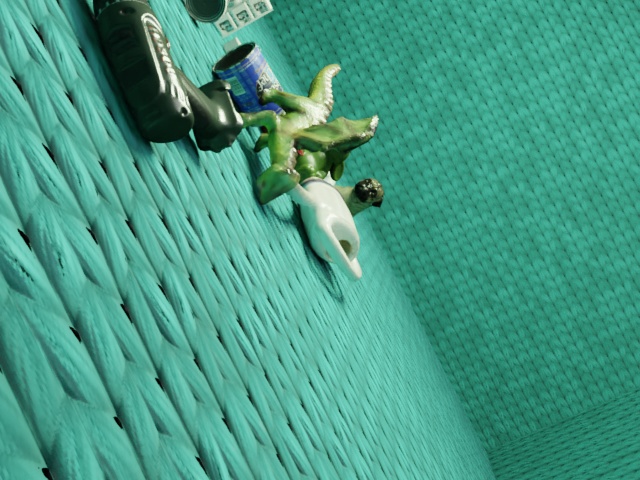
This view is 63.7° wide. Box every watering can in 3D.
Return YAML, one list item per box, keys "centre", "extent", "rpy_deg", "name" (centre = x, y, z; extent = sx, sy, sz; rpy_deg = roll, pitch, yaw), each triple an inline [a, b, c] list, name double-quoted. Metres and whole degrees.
- centre: [0.003, -0.055, 1.090]
  extent: [0.341, 0.103, 0.229]
  rpy_deg: [55, 11, -41]
  name: "watering can"

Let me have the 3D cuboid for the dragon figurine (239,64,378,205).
- centre: [-0.001, -0.218, 0.973]
  extent: [0.244, 0.417, 0.119]
  rpy_deg: [24, -33, 30]
  name: "dragon figurine"

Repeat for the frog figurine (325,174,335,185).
- centre: [0.017, -0.220, 1.595]
  extent: [0.162, 0.123, 0.134]
  rpy_deg: [56, -17, 40]
  name: "frog figurine"
